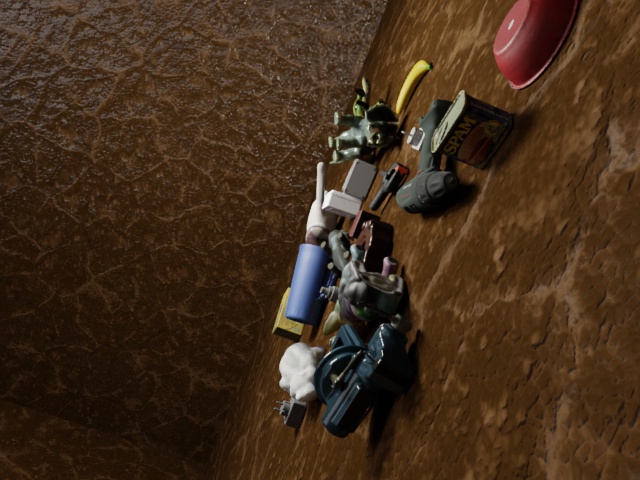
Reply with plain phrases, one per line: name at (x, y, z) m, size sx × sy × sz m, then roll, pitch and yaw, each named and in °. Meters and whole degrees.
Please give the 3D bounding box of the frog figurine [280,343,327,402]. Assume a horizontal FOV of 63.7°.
frog figurine at (-0.051, 0.341, 1.292) m, size 0.135 × 0.122 × 0.162 m, roll -43°, pitch 7°, yaw 26°

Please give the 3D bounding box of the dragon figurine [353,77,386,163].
dragon figurine at (0.156, -0.405, 1.858) m, size 0.420 × 0.122 × 0.237 m, roll -88°, pitch 10°, yaw -52°

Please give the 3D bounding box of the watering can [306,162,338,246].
watering can at (0.006, -0.093, 1.854) m, size 0.339 × 0.104 × 0.230 m, roll 79°, pitch -164°, yaw -51°
